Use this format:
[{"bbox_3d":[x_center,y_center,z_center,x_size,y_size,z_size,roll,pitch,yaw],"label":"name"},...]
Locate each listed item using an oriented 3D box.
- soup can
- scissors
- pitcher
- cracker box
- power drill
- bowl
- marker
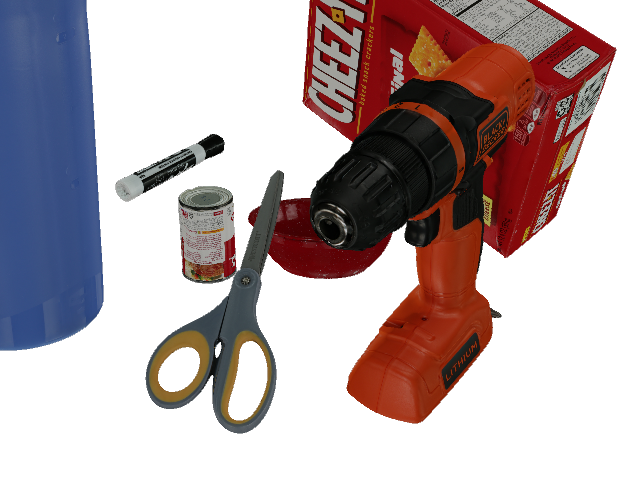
[{"bbox_3d":[-0.139,-0.008,1.306,0.068,0.102,0.068,0,26,0],"label":"soup can"},{"bbox_3d":[-0.070,0.038,0.737,0.096,0.202,0.016,-5,-32,3],"label":"scissors"},{"bbox_3d":[-0.210,-0.052,0.673,0.149,0.243,0.145,-6,27,-10],"label":"pitcher"},{"bbox_3d":[0.084,-0.112,0.757,0.214,0.164,0.072,39,58,24],"label":"cracker box"},{"bbox_3d":[0.053,0.006,0.571,0.057,0.188,0.184,24,42,26],"label":"power drill"},{"bbox_3d":[0.004,0.001,1.127,0.162,0.055,0.162,1,17,0],"label":"bowl"},{"bbox_3d":[-0.126,-0.065,0.915,0.020,0.020,0.120,0,24,41],"label":"marker"}]
